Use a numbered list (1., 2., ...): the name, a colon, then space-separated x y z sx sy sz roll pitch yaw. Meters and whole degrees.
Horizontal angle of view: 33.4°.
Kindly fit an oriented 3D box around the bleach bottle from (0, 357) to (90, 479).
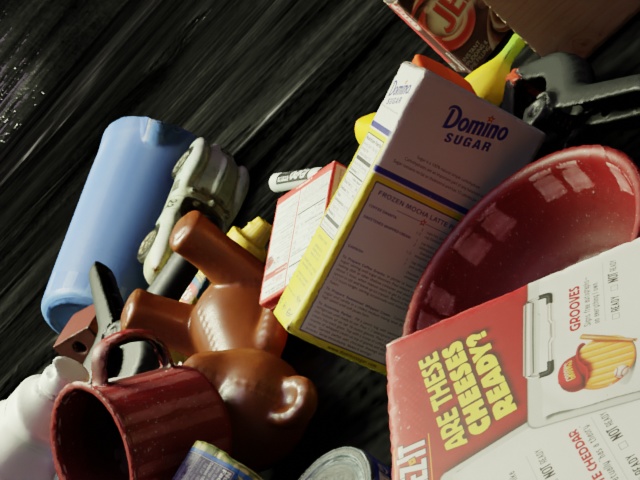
1. bleach bottle: -0.233 0.191 0.751 0.251 0.068 0.102 -56 20 17

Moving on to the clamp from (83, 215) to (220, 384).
1. clamp: -0.154 0.078 0.894 0.165 0.036 0.210 -27 42 34

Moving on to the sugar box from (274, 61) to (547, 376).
1. sugar box: 0.053 -0.009 0.649 0.176 0.093 0.048 -63 22 6

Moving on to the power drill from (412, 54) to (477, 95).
1. power drill: 0.043 -0.037 0.767 0.188 0.057 0.184 -55 26 26

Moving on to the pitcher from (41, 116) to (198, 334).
1. pitcher: -0.207 0.001 1.148 0.145 0.149 0.242 -14 45 34

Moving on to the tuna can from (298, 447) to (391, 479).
1. tuna can: 0.011 0.161 0.600 0.086 0.033 0.086 -42 25 24

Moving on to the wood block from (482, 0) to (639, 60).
1. wood block: 0.205 -0.223 0.719 0.206 0.090 0.090 -44 23 21

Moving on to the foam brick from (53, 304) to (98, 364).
1. foam brick: -0.204 0.104 1.018 0.053 0.078 0.051 -28 21 31

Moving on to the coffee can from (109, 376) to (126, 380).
1. coffee can: -0.137 0.179 0.765 0.103 0.102 0.140 -45 24 17

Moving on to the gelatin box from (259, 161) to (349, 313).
1. gelatin box: -0.005 0.001 0.721 0.073 0.030 0.089 -32 42 50

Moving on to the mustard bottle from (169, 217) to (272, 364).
1. mustard bottle: -0.108 0.058 0.943 0.192 0.058 0.096 -50 24 5

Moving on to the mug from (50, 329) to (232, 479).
1. mug: -0.112 0.114 0.668 0.093 0.081 0.117 -9 91 47

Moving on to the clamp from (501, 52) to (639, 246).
1. clamp: 0.156 -0.079 0.666 0.120 0.039 0.171 -45 26 25

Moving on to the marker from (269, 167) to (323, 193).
1. marker: -0.013 -0.056 0.978 0.020 0.020 0.121 -59 24 -16

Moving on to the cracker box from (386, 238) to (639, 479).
1. cracker box: 0.135 0.072 0.388 0.214 0.072 0.164 -26 31 19

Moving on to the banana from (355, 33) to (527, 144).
1. banana: 0.084 -0.096 0.835 0.198 0.037 0.069 -20 30 51

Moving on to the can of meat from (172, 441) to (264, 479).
1. can of meat: -0.062 0.178 0.631 0.058 0.102 0.084 19 66 31

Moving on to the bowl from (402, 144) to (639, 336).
1. bowl: 0.119 0.029 0.560 0.162 0.055 0.162 -41 25 24

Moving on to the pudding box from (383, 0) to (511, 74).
1. pudding box: 0.120 -0.204 0.852 0.113 0.090 0.039 -52 22 0
